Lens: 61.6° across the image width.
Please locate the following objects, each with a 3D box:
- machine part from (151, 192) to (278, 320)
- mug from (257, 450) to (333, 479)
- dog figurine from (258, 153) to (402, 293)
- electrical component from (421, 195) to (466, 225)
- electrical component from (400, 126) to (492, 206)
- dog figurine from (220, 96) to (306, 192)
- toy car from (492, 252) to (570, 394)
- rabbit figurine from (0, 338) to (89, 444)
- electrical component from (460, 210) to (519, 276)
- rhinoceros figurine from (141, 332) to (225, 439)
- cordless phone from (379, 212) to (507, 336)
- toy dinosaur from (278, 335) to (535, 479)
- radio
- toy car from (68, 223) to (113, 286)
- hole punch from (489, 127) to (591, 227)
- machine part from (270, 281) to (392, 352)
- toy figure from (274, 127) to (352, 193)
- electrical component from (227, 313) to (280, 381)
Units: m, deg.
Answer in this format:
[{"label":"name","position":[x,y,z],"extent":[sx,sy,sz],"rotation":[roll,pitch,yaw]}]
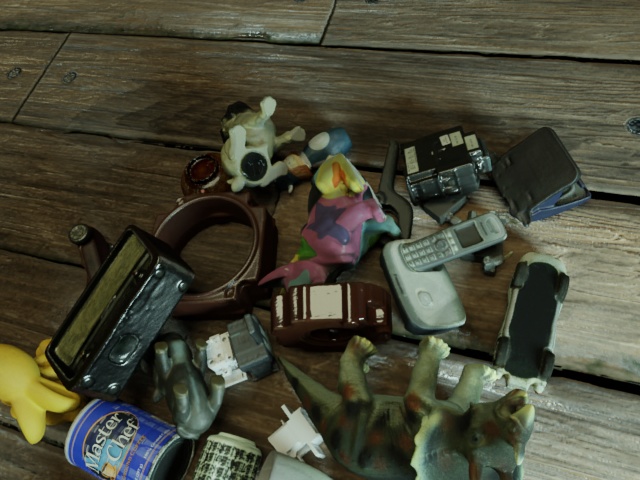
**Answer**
[{"label":"machine part","position":[-0.177,0.024,0.877],"extent":[0.202,0.087,0.201],"rotation":[-2,61,11]},{"label":"mug","position":[-0.030,0.332,0.674],"extent":[0.107,0.081,0.109],"rotation":[21,105,-4]},{"label":"dog figurine","position":[-0.002,-0.002,0.819],"extent":[0.219,0.108,0.192],"rotation":[-36,64,8]},{"label":"electrical component","position":[0.203,-0.060,0.866],"extent":[0.063,0.021,0.094],"rotation":[-38,53,-9]},{"label":"electrical component","position":[0.201,-0.122,0.859],"extent":[0.134,0.058,0.115],"rotation":[-14,43,17]},{"label":"dog figurine","position":[-0.139,-0.163,0.949],"extent":[0.172,0.121,0.191],"rotation":[-48,30,-20]},{"label":"toy car","position":[0.290,0.110,0.737],"extent":[0.074,0.056,0.201],"rotation":[16,68,14]},{"label":"rabbit figurine","position":[-0.424,0.215,0.781],"extent":[0.122,0.173,0.163],"rotation":[-39,56,-14]},{"label":"electrical component","position":[0.253,0.001,0.810],"extent":[0.078,0.045,0.102],"rotation":[13,66,18]},{"label":"rhinoceros figurine","position":[-0.198,0.196,0.764],"extent":[0.073,0.112,0.191],"rotation":[-8,30,-32]},{"label":"cordless phone","position":[0.189,0.047,0.762],"extent":[0.184,0.088,0.147],"rotation":[-24,59,8]},{"label":"toy dinosaur","position":[0.081,0.223,0.652],"extent":[0.405,0.131,0.192],"rotation":[-14,43,40]},{"label":"radio","position":[-0.285,0.104,0.767],"extent":[0.131,0.073,0.229],"rotation":[28,85,46]},{"label":"toy car","position":[-0.369,0.060,0.901],"extent":[0.053,0.089,0.202],"rotation":[-27,61,-3]},{"label":"hole punch","position":[0.339,-0.092,0.828],"extent":[0.116,0.092,0.142],"rotation":[-35,57,29]},{"label":"machine part","position":[0.016,0.111,0.736],"extent":[0.179,0.179,0.056],"rotation":[-5,64,11]},{"label":"toy figure","position":[-0.018,-0.143,0.949],"extent":[0.154,0.057,0.064],"rotation":[-32,22,-3]},{"label":"electrical component","position":[-0.100,0.149,0.771],"extent":[0.048,0.119,0.075],"rotation":[-23,62,-1]}]
